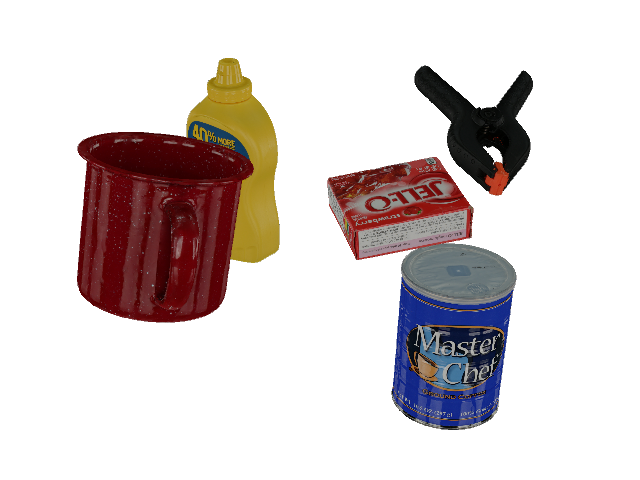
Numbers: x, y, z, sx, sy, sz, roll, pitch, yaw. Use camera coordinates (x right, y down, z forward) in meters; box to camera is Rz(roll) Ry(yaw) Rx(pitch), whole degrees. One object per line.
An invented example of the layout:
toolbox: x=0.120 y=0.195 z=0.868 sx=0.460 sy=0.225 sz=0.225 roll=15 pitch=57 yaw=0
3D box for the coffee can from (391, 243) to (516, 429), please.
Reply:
coffee can: x=0.121 y=0.087 z=0.984 sx=0.103 sy=0.140 sz=0.103 roll=2 pitch=27 yaw=-1

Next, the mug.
mug: x=-0.083 y=-0.003 z=0.565 sx=0.093 sy=0.081 sz=0.117 roll=2 pitch=20 yaw=-22

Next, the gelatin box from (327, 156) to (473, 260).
gelatin box: x=0.057 y=-0.025 z=0.772 sx=0.089 sy=0.030 sz=0.073 roll=-12 pitch=36 yaw=-9

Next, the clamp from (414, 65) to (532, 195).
clamp: x=0.149 y=-0.114 z=1.033 sx=0.120 sy=0.039 sz=0.171 roll=4 pitch=44 yaw=4

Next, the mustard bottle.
mustard bottle: x=-0.083 y=-0.078 z=1.005 sx=0.096 sy=0.192 sz=0.058 roll=24 pitch=36 yaw=34
